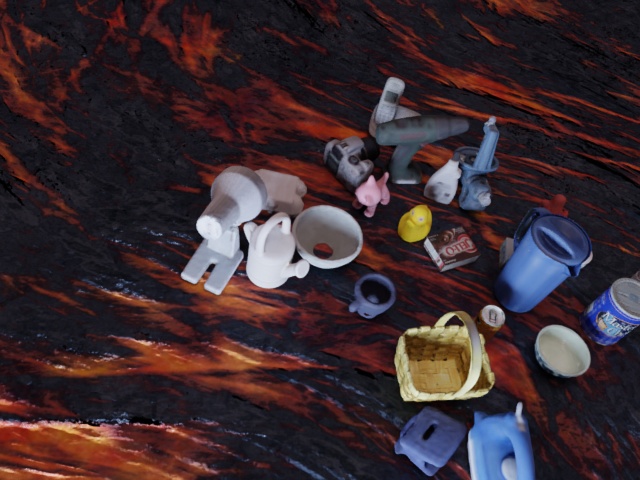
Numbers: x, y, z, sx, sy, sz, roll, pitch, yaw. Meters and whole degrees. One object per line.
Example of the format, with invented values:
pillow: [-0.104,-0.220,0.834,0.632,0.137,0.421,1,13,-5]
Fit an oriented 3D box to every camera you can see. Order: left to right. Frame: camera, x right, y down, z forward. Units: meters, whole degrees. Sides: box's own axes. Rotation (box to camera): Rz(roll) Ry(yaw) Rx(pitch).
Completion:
camera: [0.100,-0.216,1.490,0.137,0.101,0.143,-27,64,-27]

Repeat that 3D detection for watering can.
watering can: [-0.095,0.016,1.228,0.172,0.194,0.101,22,54,5]

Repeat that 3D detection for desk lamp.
desk lamp: [-0.204,-0.026,1.224,0.118,0.213,0.203,22,54,5]

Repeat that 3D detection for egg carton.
egg carton: [-0.110,-0.112,1.393,0.150,0.069,0.107,11,54,-3]

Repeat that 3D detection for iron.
iron: [0.359,0.434,1.058,0.119,0.141,0.258,6,54,-7]

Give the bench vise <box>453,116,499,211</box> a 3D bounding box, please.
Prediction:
bench vise: [0.423,-0.192,1.466,0.122,0.220,0.207,-12,58,-19]

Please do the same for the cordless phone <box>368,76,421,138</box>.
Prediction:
cordless phone: [0.219,-0.347,1.555,0.147,0.185,0.094,17,54,1]

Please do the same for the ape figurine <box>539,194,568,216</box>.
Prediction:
ape figurine: [0.618,-0.084,1.508,0.076,0.092,0.077,-30,66,-28]

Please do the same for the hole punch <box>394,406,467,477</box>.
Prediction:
hole punch: [0.211,0.380,1.097,0.101,0.091,0.109,38,57,16]

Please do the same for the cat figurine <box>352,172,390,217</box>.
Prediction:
cat figurine: [0.131,-0.121,1.419,0.067,0.118,0.128,37,56,15]

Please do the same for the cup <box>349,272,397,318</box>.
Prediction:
cup: [0.103,0.137,1.245,0.118,0.095,0.091,-32,66,-29]

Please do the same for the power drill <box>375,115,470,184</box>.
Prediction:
power drill: [0.245,-0.239,1.469,0.230,0.208,0.075,0,55,-12]

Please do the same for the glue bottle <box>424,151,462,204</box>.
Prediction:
glue bottle: [0.323,-0.163,1.454,0.078,0.173,0.037,18,54,2]

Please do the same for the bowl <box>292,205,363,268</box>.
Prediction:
bowl: [0.012,0.005,1.332,0.167,0.075,0.167,6,54,-8]

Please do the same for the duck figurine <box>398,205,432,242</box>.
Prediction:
duck figurine: [0.243,-0.054,1.414,0.077,0.086,0.105,40,57,17]
